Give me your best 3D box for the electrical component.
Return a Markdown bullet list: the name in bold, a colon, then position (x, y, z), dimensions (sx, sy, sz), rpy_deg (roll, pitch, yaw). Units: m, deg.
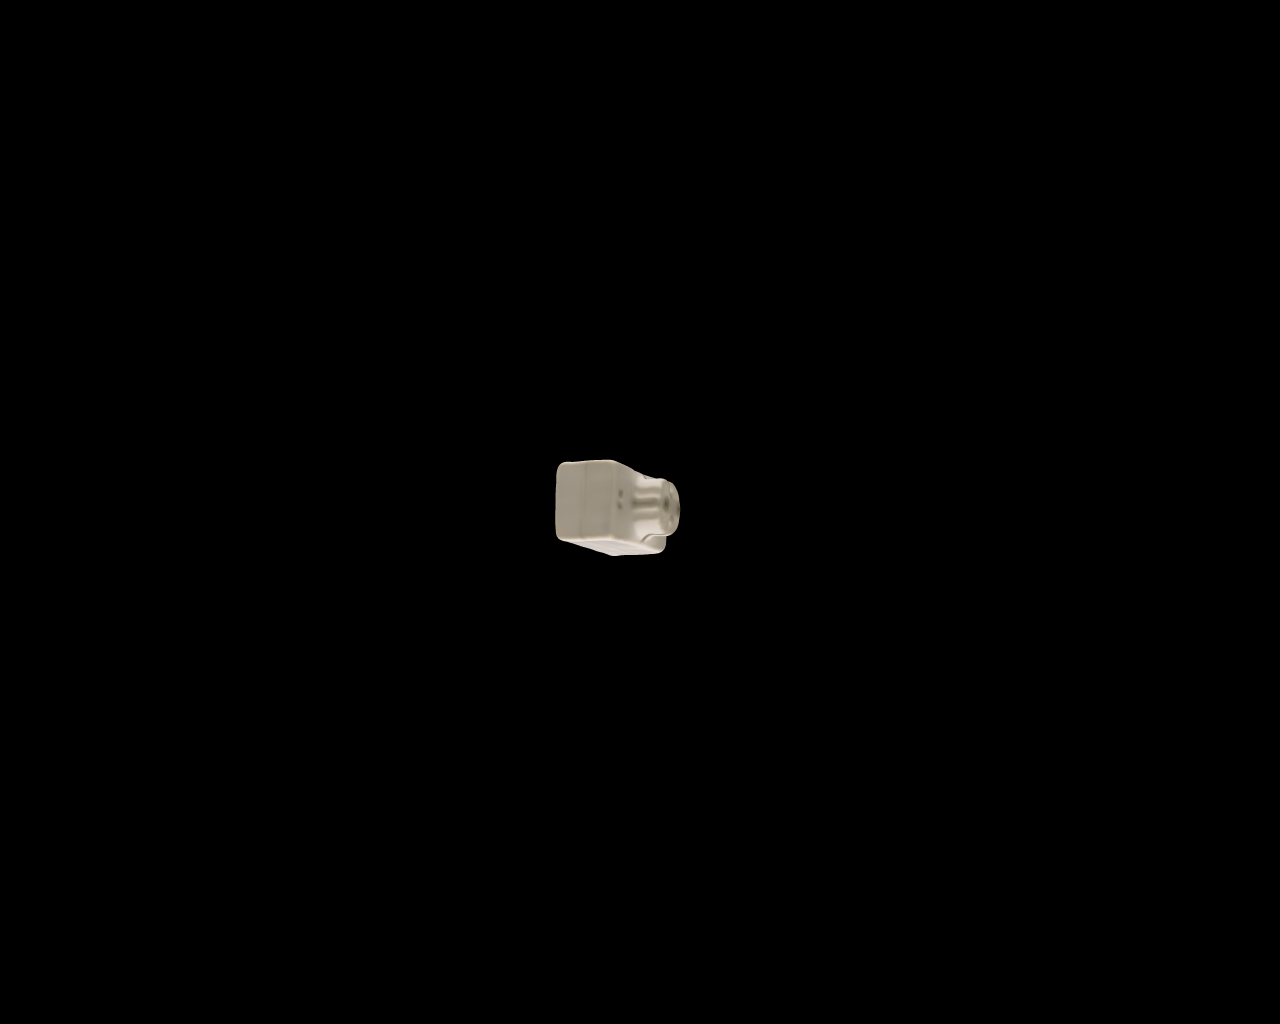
- **electrical component**: position (0.001, -0.003, 0.650), dimensions (0.076, 0.047, 0.083), rpy_deg (-4, -10, 23)
